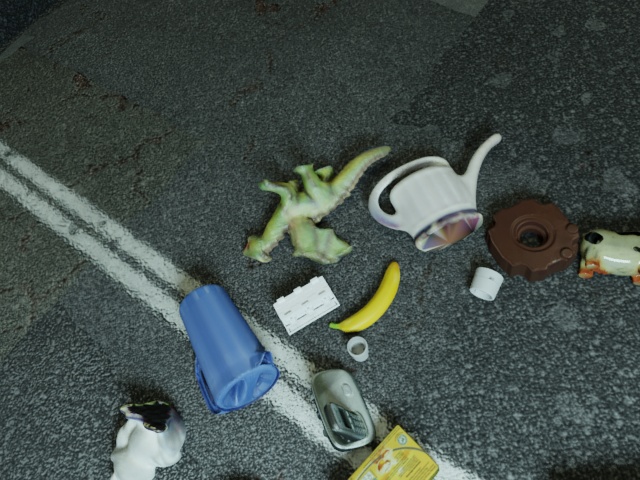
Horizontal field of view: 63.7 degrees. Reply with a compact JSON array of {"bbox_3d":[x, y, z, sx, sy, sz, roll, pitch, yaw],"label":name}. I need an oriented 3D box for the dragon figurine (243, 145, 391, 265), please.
[{"bbox_3d":[0.004,-0.060,1.192,0.410,0.121,0.246,-19,74,4],"label":"dragon figurine"}]

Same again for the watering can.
[{"bbox_3d":[0.281,-0.105,1.128,0.348,0.102,0.229,-23,58,0],"label":"watering can"}]

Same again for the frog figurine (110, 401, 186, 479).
[{"bbox_3d":[-0.330,0.400,0.989,0.137,0.123,0.158,13,99,12],"label":"frog figurine"}]
